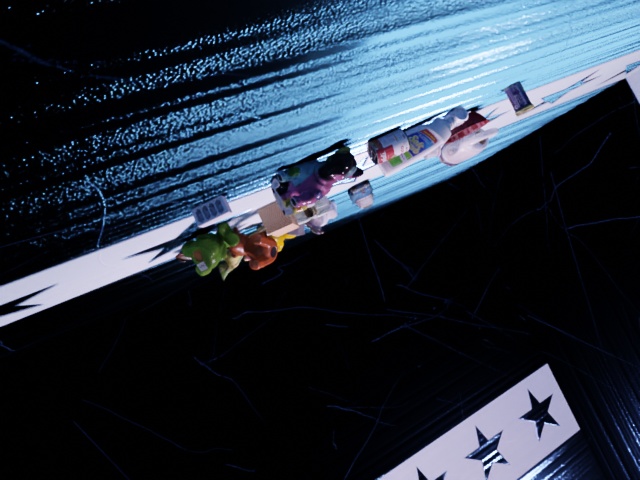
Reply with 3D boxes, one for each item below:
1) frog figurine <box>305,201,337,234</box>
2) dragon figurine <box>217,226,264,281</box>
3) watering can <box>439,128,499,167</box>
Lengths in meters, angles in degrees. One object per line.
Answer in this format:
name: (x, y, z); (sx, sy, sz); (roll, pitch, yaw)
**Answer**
frog figurine: (0.007, -0.113, 2.251); (0.161, 0.123, 0.136); (-60, 172, -12)
dragon figurine: (-0.300, 0.027, 1.949); (0.243, 0.121, 0.414); (-33, -162, -5)
watering can: (0.549, -0.361, 2.010); (0.351, 0.104, 0.221); (-25, 177, -34)
